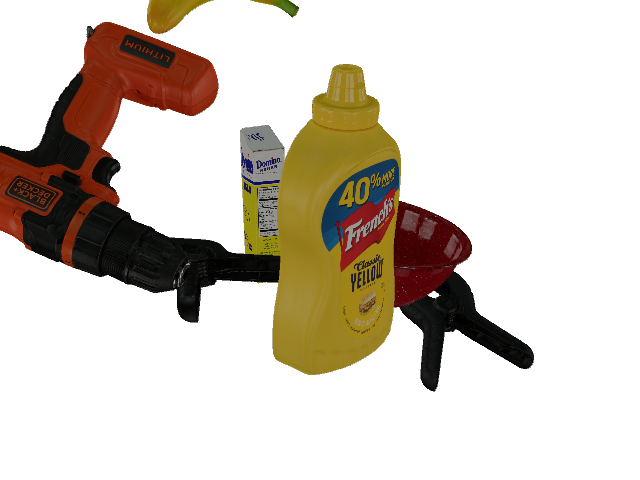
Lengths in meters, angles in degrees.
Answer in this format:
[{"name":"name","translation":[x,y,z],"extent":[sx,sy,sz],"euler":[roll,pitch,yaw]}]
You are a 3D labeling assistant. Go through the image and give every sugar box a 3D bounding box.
[{"name":"sugar box","translation":[-0.072,-0.046,1.328],"extent":[0.048,0.176,0.093],"euler":[-9,25,-12]}]

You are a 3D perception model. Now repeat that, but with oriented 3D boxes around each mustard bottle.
[{"name":"mustard bottle","translation":[0.013,-0.016,0.676],"extent":[0.058,0.192,0.096],"euler":[21,30,36]}]

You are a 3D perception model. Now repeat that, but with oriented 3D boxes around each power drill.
[{"name":"power drill","translation":[-0.148,-0.063,0.777],"extent":[0.184,0.187,0.057],"euler":[23,-31,8]}]

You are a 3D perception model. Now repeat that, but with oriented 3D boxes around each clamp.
[{"name":"clamp","translation":[-0.123,0.030,1.042],"extent":[0.210,0.036,0.164],"euler":[13,22,40]},{"name":"clamp","translation":[0.138,0.078,1.078],"extent":[0.120,0.171,0.039],"euler":[1,-45,-19]}]

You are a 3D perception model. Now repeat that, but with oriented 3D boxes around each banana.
[{"name":"banana","translation":[-0.100,-0.234,1.004],"extent":[0.197,0.070,0.037],"euler":[-22,-28,-46]}]

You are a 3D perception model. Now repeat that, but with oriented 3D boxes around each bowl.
[{"name":"bowl","translation":[0.043,0.012,0.894],"extent":[0.162,0.055,0.162],"euler":[9,21,-4]}]
